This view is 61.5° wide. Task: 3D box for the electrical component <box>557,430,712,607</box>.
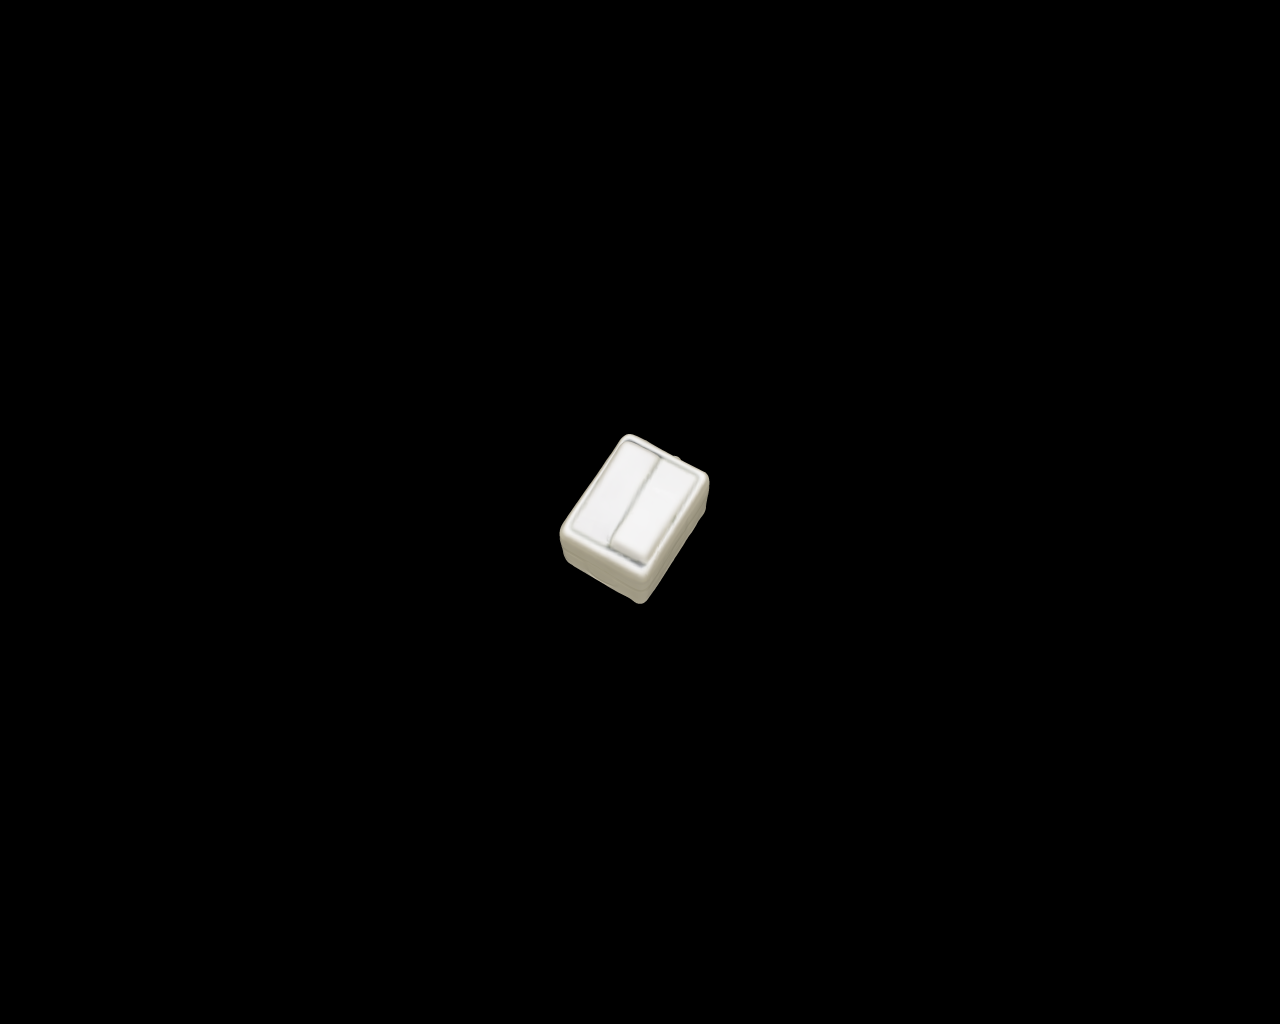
[{"bbox_3d":[0.001,-0.003,0.650,0.062,0.096,0.061,30,-19,12],"label":"electrical component"}]
